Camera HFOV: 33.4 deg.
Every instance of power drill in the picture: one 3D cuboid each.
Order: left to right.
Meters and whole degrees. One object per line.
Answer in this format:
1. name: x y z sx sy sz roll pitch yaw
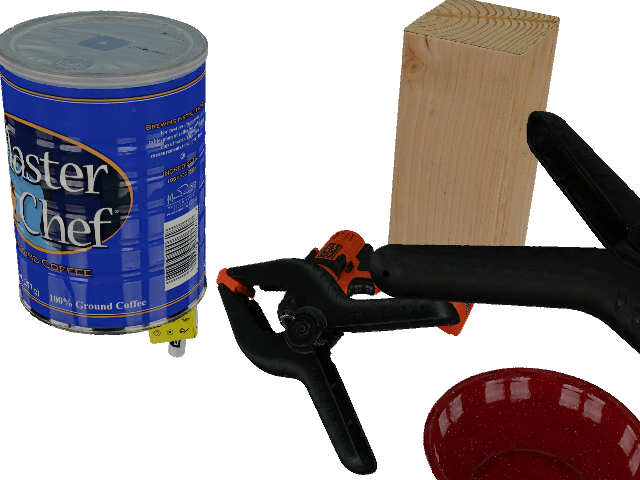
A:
1. power drill: 0.064 0.051 1.129 0.188 0.057 0.184 9 31 20

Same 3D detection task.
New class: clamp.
1. clamp: -0.004 0.072 0.694 0.172 0.120 0.039 19 -11 33
2. clamp: 0.138 0.016 0.489 0.210 0.036 0.164 32 49 32

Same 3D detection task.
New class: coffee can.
1. coffee can: -0.110 -0.037 0.555 0.103 0.140 0.103 2 28 -1

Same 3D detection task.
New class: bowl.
1. bowl: 0.154 0.164 0.769 0.162 0.055 0.162 -1 35 0

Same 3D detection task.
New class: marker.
1. marker: -0.154 0.078 1.175 0.020 0.121 0.020 8 35 -6

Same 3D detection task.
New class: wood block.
1. wood block: 0.115 -0.070 0.825 0.091 0.206 0.090 18 35 24

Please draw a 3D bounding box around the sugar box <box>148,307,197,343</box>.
1. sugar box: -0.131 -0.013 0.892 0.048 0.176 0.093 -7 27 -10
